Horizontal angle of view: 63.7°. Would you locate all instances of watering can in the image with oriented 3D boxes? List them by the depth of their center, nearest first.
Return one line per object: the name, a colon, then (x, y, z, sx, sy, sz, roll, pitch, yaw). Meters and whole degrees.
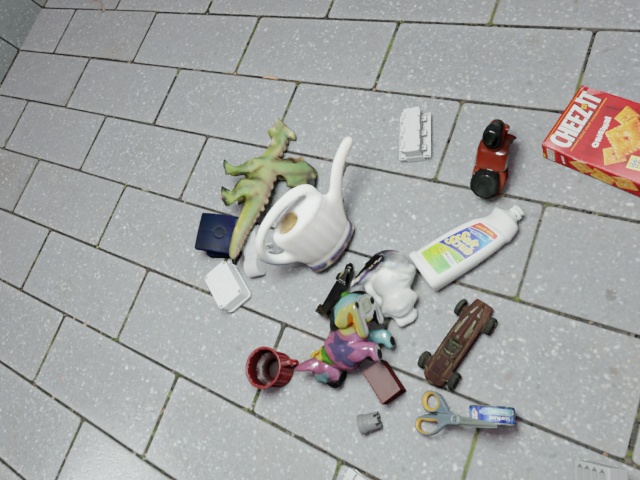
watering can: (0.004, -0.061, 1.214, 0.347, 0.221, 0.106, -47, 41, 3)

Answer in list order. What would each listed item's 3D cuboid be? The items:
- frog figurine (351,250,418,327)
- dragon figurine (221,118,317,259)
frog figurine: (0.166, 0.105, 1.151, 0.159, 0.124, 0.136, 42, 108, -3)
dragon figurine: (-0.127, -0.149, 1.373, 0.242, 0.120, 0.419, -11, 62, 12)
